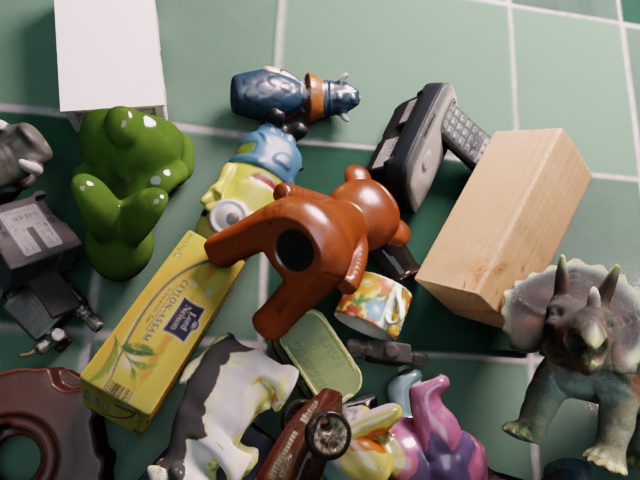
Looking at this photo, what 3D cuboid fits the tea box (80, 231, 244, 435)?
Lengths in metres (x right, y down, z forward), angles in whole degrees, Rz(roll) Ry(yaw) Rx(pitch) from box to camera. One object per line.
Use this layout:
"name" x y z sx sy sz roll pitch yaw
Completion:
"tea box" -0.147 0.087 0.511 0.068 0.098 0.170 31 53 -2

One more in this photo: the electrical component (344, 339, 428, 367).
"electrical component" 0.073 0.121 0.577 0.094 0.063 0.021 10 74 0

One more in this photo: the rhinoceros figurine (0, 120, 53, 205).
"rhinoceros figurine" -0.354 -0.048 0.528 0.190 0.112 0.073 -35 81 -9

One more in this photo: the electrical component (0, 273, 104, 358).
"electrical component" -0.282 0.071 0.541 0.078 0.045 0.102 -39 85 -16

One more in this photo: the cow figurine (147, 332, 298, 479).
"cow figurine" -0.097 0.167 0.463 0.098 0.068 0.167 30 67 5

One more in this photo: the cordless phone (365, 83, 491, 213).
"cordless phone" 0.161 -0.083 0.651 0.184 0.089 0.146 33 70 -20

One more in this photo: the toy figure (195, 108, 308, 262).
"toy figure" -0.072 -0.056 0.596 0.082 0.089 0.180 21 64 -1

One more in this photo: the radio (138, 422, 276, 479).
"radio" -0.126 0.271 0.501 0.131 0.073 0.229 41 71 4

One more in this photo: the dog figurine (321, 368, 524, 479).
"dog figurine" 0.109 0.250 0.530 0.191 0.108 0.219 -23 83 -19

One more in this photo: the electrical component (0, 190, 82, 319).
"electrical component" -0.277 0.016 0.522 0.075 0.047 0.119 -24 72 -45

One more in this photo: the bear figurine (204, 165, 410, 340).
"bear figurine" 0.002 -0.003 0.539 0.132 0.196 0.120 -37 87 26

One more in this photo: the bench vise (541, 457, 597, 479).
"bench vise" 0.304 0.335 0.509 0.240 0.224 0.129 33 112 -17

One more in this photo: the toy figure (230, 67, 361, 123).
"toy figure" -0.029 -0.173 0.646 0.154 0.064 0.058 -2 38 -15

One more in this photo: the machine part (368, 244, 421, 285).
"machine part" 0.066 -0.006 0.629 0.084 0.039 0.139 -37 82 -25

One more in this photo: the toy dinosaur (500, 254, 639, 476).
"toy dinosaur" 0.319 0.140 0.559 0.404 0.131 0.192 22 81 -34

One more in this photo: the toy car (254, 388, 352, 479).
"toy car" -0.034 0.217 0.444 0.053 0.089 0.202 26 75 -12

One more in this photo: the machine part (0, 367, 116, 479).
"machine part" -0.284 0.204 0.500 0.179 0.056 0.179 3 73 -10

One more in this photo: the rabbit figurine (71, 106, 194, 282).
"rabbit figurine" -0.190 -0.039 0.547 0.121 0.159 0.170 6 89 -18
